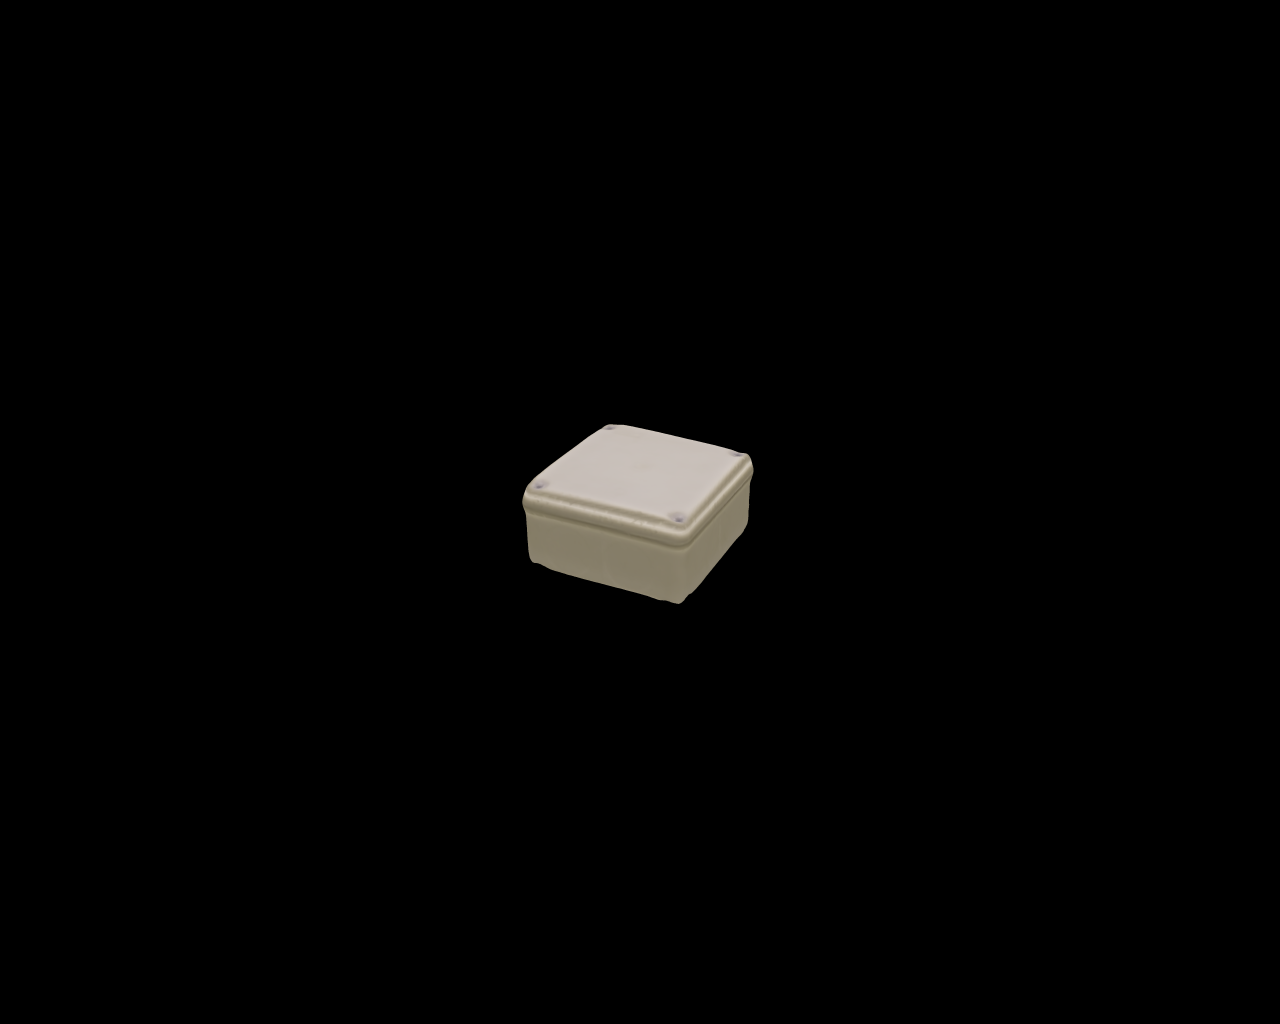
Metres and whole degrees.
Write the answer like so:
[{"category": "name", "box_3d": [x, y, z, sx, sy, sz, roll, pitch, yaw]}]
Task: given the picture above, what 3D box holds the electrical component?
[{"category": "electrical component", "box_3d": [0.001, -0.003, 0.650, 0.109, 0.056, 0.109, 14, 32, 24]}]
